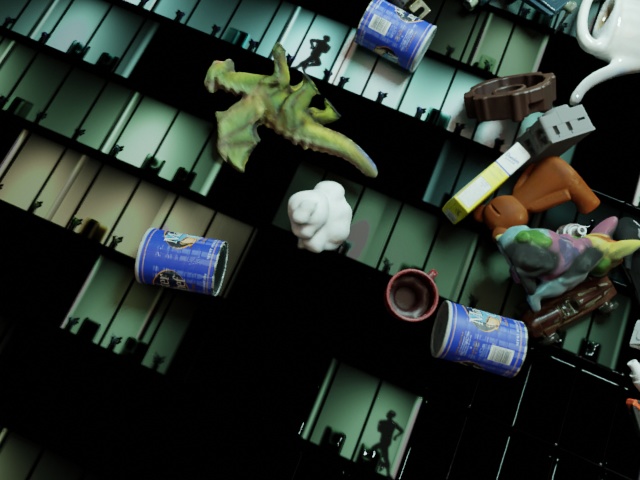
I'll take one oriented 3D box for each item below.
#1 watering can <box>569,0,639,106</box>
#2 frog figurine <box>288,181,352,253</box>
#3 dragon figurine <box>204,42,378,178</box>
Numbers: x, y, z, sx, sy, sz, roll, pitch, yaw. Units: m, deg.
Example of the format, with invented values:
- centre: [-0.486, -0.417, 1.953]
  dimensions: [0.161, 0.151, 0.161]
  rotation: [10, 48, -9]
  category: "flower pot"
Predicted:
- centre: [0.645, -0.405, 1.090]
  dimensions: [0.224, 0.102, 0.352]
  rotation: [18, 74, 2]
  category: "watering can"
- centre: [0.003, -0.047, 0.940]
  dimensions: [0.123, 0.157, 0.139]
  rotation: [26, 76, 2]
  category: "frog figurine"
- centre: [-0.092, -0.228, 1.034]
  dimensions: [0.242, 0.121, 0.414]
  rotation: [-36, 77, 7]
  category: "dragon figurine"
